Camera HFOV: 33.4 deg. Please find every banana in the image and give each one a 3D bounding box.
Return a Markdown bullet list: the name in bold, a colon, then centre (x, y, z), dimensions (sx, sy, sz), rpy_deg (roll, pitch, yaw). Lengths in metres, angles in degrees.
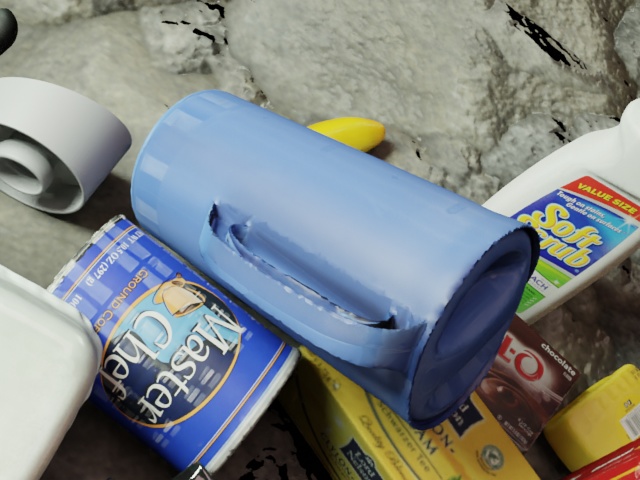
- **banana**: centre (-0.015, -0.040, 0.796), dimensions (0.069, 0.037, 0.197), rpy_deg (45, 52, -17)

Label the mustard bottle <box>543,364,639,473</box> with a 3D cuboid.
- **mustard bottle**: centre (0.251, 0.190, 0.771), dimensions (0.096, 0.058, 0.192), rpy_deg (-26, 75, -40)

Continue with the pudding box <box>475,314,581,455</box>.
- **pudding box**: centre (0.122, 0.093, 0.778), dimensions (0.113, 0.039, 0.089), rpy_deg (44, 53, 4)

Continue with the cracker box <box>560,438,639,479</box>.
- **cracker box**: centre (0.235, 0.235, 0.670), dimensions (0.071, 0.164, 0.214), rpy_deg (-24, 74, -36)

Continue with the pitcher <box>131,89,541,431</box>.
- **pitcher**: centre (-0.004, 0.001, 0.648), dimensions (0.243, 0.149, 0.145), rpy_deg (30, 68, 27)

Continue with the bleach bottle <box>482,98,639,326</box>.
- **bleach bottle**: centre (0.182, -0.028, 0.745), dimensions (0.102, 0.251, 0.068), rpy_deg (44, 53, 4)

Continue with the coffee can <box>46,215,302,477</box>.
- **coffee can**: centre (-0.097, 0.067, 0.648), dimensions (0.140, 0.103, 0.102), rpy_deg (38, 53, -1)

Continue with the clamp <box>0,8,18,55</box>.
- **clamp**: centre (-0.277, -0.066, 0.650), dimensions (0.164, 0.036, 0.210), rpy_deg (1, 68, 7)
